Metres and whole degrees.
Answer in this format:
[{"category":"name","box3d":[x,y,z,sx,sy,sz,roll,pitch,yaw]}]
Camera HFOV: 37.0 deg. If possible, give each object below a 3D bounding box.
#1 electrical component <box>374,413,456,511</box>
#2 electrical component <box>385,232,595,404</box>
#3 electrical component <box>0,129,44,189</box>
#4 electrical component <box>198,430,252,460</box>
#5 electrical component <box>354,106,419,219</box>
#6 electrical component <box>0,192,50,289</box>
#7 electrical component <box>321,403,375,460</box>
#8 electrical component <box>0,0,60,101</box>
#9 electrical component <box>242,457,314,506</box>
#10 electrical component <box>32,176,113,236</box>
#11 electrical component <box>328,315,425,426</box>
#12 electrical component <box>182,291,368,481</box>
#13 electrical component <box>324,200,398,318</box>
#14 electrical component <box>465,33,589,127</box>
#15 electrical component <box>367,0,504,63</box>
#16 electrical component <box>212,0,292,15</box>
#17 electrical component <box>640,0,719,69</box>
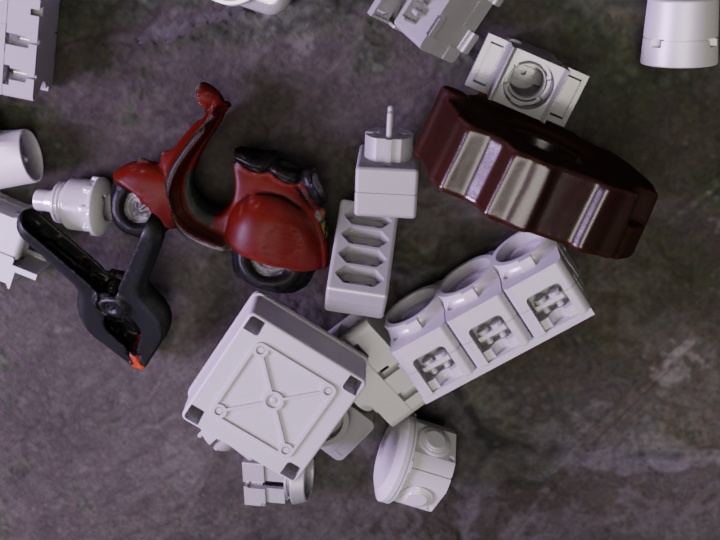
[{"category":"electrical component","box3d":[0.046,0.165,0.923,0.051,0.080,0.080,18,112,-10]},{"category":"electrical component","box3d":[0.100,0.029,0.857,0.150,0.089,0.061,-30,108,14]},{"category":"electrical component","box3d":[-0.301,-0.101,0.851,0.077,0.044,0.079,-10,112,7]},{"category":"electrical component","box3d":[-0.113,0.132,0.936,0.066,0.047,0.077,40,124,-11]},{"category":"electrical component","box3d":[0.022,-0.087,0.827,0.047,0.065,0.076,3,113,2]},{"category":"electrical component","box3d":[-0.294,-0.027,0.883,0.081,0.042,0.063,22,108,-6]},{"category":"electrical component","box3d":[-0.035,0.113,0.918,0.089,0.055,0.050,39,109,-12]},{"category":"electrical component","box3d":[-0.264,-0.180,0.812,0.056,0.050,0.089,11,112,-2]},{"category":"electrical component","box3d":[-0.072,0.182,0.956,0.055,0.048,0.066,3,113,10]},{"category":"electrical component","box3d":[-0.232,-0.054,0.868,0.062,0.048,0.048,7,113,9]},{"category":"electrical component","box3d":[0.015,0.081,0.905,0.056,0.050,0.089,-38,105,16]},{"category":"electrical component","box3d":[-0.066,0.091,0.848,0.109,0.056,0.108,32,106,-10]},{"category":"electrical component","box3d":[0.000,0.000,0.865,0.047,0.083,0.075,9,151,0]},{"category":"electrical component","box3d":[0.123,-0.144,0.799,0.081,0.063,0.042,22,111,-6]},{"category":"electrical component","box3d":[0.072,-0.215,0.766,0.079,0.063,0.121,11,121,-46]},{"category":"electrical component","box3d":[-0.091,-0.224,0.780,0.095,0.059,0.053,18,112,-4]},{"category":"electrical component","box3d":[0.235,-0.175,0.786,0.055,0.055,0.047,0,109,3]}]
